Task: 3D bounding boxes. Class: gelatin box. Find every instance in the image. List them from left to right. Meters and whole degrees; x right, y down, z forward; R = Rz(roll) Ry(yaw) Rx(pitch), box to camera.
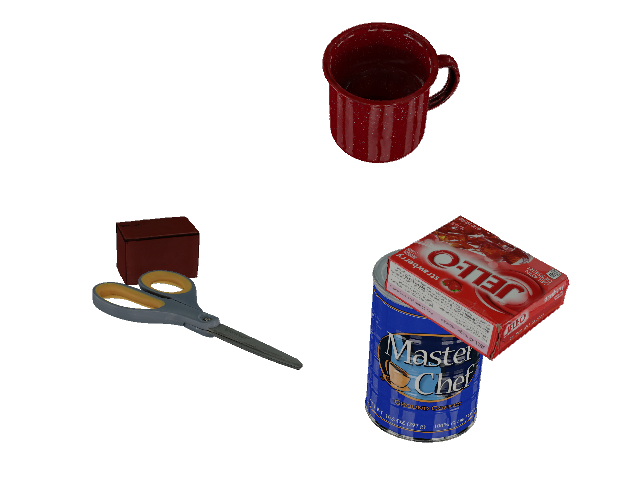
[{"bbox_3d":[0.096,0.026,0.664,0.089,0.030,0.073,33,44,33],"label":"gelatin box"}]

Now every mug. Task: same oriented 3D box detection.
[{"bbox_3d":[0.059,-0.122,0.883,0.117,0.093,0.081,-18,-34,-11],"label":"mug"}]

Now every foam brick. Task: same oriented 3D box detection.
[{"bbox_3d":[-0.169,0.010,1.106,0.078,0.051,0.053,-6,22,-19],"label":"foam brick"}]

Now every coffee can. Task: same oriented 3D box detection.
[{"bbox_3d":[0.093,0.090,0.938,0.103,0.140,0.103,1,28,-1],"label":"coffee can"}]

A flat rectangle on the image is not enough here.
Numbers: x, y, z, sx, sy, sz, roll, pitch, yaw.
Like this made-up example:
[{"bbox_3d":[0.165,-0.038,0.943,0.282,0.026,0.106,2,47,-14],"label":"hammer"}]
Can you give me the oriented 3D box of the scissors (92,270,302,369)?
[{"bbox_3d":[-0.092,0.061,0.883,0.202,0.016,0.096,13,23,17],"label":"scissors"}]
